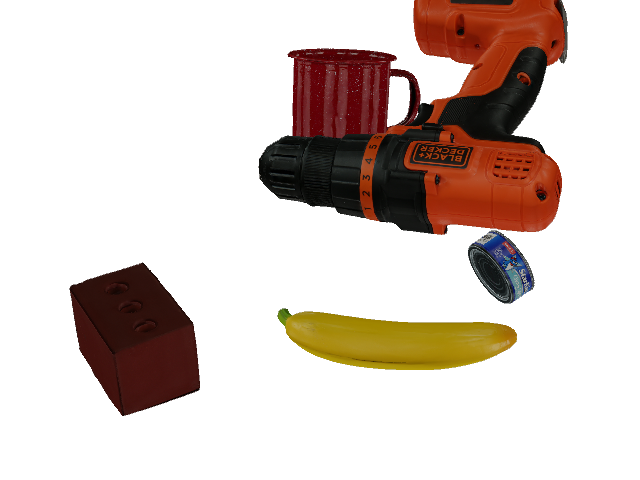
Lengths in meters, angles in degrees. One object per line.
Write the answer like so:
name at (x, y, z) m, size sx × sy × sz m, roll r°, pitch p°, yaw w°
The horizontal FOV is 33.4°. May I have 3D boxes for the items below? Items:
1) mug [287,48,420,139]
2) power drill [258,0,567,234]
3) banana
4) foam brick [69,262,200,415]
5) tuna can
mug at (0.029, -0.120, 0.920) m, size 0.117 × 0.081 × 0.093 m, roll -2°, pitch 16°, yaw -14°
power drill at (0.071, -0.085, 0.671) m, size 0.185 × 0.187 × 0.057 m, roll 9°, pitch -37°, yaw 20°
banana at (0.056, 0.076, 0.847) m, size 0.198 × 0.037 × 0.069 m, roll 6°, pitch 28°, yaw 10°
foam brick at (-0.115, 0.060, 0.659) m, size 0.052 × 0.051 × 0.078 m, roll -18°, pitch 37°, yaw -26°
tuna can at (0.214, 0.032, 1.274) m, size 0.033 × 0.086 × 0.086 m, roll -33°, pitch 8°, yaw -13°
